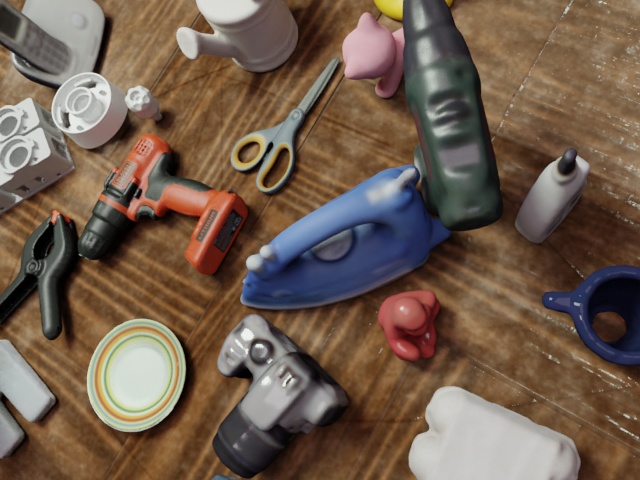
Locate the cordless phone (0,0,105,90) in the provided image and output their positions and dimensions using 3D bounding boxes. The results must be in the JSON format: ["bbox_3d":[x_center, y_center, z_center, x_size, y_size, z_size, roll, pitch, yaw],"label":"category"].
[{"bbox_3d":[-0.386,-0.302,0.777,0.094,0.185,0.147,3,76,15],"label":"cordless phone"}]

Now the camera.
[{"bbox_3d":[-0.064,0.172,0.612,0.143,0.101,0.137,40,87,20],"label":"camera"}]

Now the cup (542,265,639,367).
[{"bbox_3d":[0.274,0.076,0.558,0.117,0.095,0.092,10,78,16],"label":"cup"}]

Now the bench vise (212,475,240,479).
[{"bbox_3d":[-0.082,0.294,0.520,0.207,0.220,0.121,0,75,14],"label":"bench vise"}]

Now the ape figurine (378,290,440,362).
[{"bbox_3d":[0.095,0.084,0.602,0.076,0.092,0.078,40,87,20],"label":"ape figurine"}]

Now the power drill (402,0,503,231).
[{"bbox_3d":[0.129,-0.109,0.584,0.075,0.209,0.229,-14,72,10],"label":"power drill"}]

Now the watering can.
[{"bbox_3d":[-0.102,-0.292,0.699,0.100,0.194,0.173,13,78,17],"label":"watering can"}]

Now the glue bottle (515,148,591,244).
[{"bbox_3d":[0.233,-0.051,0.562,0.037,0.173,0.078,42,88,21],"label":"glue bottle"}]

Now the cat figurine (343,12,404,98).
[{"bbox_3d":[0.080,-0.230,0.678,0.128,0.118,0.067,-32,70,4],"label":"cat figurine"}]

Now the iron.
[{"bbox_3d":[0.006,0.002,0.620,0.258,0.142,0.118,-28,70,5],"label":"iron"}]

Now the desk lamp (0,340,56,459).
[{"bbox_3d":[-0.452,0.149,0.654,0.202,0.214,0.118,37,86,20],"label":"desk lamp"}]

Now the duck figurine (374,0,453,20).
[{"bbox_3d":[0.114,-0.327,0.713,0.104,0.086,0.077,4,76,15],"label":"duck figurine"}]

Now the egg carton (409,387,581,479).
[{"bbox_3d":[0.167,0.217,0.560,0.150,0.069,0.107,21,81,18],"label":"egg carton"}]
